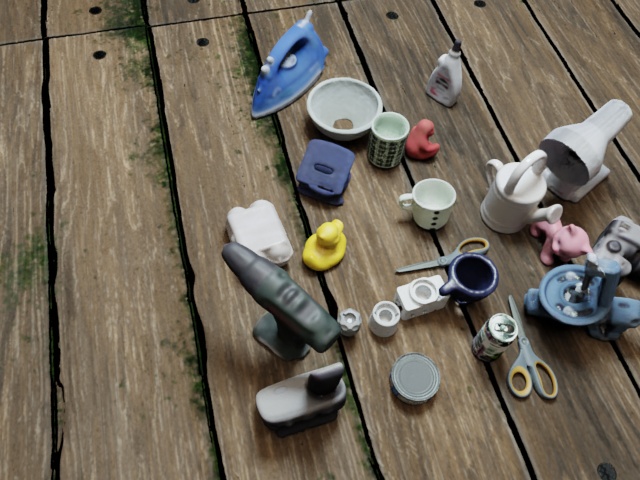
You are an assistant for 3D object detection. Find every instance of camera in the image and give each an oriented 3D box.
[{"bbox_3d":[0.603,0.035,1.107,0.136,0.101,0.143,33,63,16],"label":"camera"}]

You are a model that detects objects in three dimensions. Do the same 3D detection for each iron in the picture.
[{"bbox_3d":[-0.082,-0.404,1.306,0.118,0.141,0.259,28,62,13],"label":"iron"}]

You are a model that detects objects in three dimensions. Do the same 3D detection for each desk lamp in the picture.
[{"bbox_3d":[0.530,-0.176,1.161,0.203,0.213,0.117,-36,67,-21],"label":"desk lamp"}]

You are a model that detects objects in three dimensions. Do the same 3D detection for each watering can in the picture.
[{"bbox_3d":[0.396,-0.099,1.121,0.172,0.194,0.101,30,63,14],"label":"watering can"}]

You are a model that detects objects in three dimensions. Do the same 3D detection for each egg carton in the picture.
[{"bbox_3d":[-0.121,-0.006,1.113,0.107,0.069,0.150,-19,62,-13],"label":"egg carton"}]

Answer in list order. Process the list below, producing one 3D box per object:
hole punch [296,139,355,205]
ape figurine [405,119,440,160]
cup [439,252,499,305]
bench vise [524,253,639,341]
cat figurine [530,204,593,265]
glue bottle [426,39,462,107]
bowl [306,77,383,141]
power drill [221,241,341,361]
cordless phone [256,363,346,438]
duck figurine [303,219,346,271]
[{"bbox_3d":[0.012,-0.140,1.186,0.108,0.091,0.101,20,61,9],"label":"hole punch"},{"bbox_3d":[0.224,-0.224,1.245,0.076,0.092,0.077,-13,61,-10],"label":"ape figurine"},{"bbox_3d":[0.264,0.088,1.063,0.118,0.095,0.091,-25,64,-16],"label":"cup"},{"bbox_3d":[0.489,0.087,1.002,0.207,0.220,0.121,-1,60,-3],"label":"bench vise"},{"bbox_3d":[0.475,-0.009,1.117,0.067,0.118,0.127,-8,60,-7],"label":"cat figurine"},{"bbox_3d":[0.291,-0.384,1.294,0.078,0.173,0.037,34,64,17],"label":"glue bottle"},{"bbox_3d":[0.053,-0.279,1.278,0.167,0.075,0.167,1,60,-2],"label":"bowl"},{"bbox_3d":[-0.069,0.118,0.963,0.229,0.208,0.076,34,64,16],"label":"power drill"},{"bbox_3d":[-0.029,0.238,0.908,0.148,0.185,0.094,-19,62,-13],"label":"cordless phone"},{"bbox_3d":[0.010,0.004,1.104,0.077,0.086,0.105,35,64,17],"label":"duck figurine"}]
